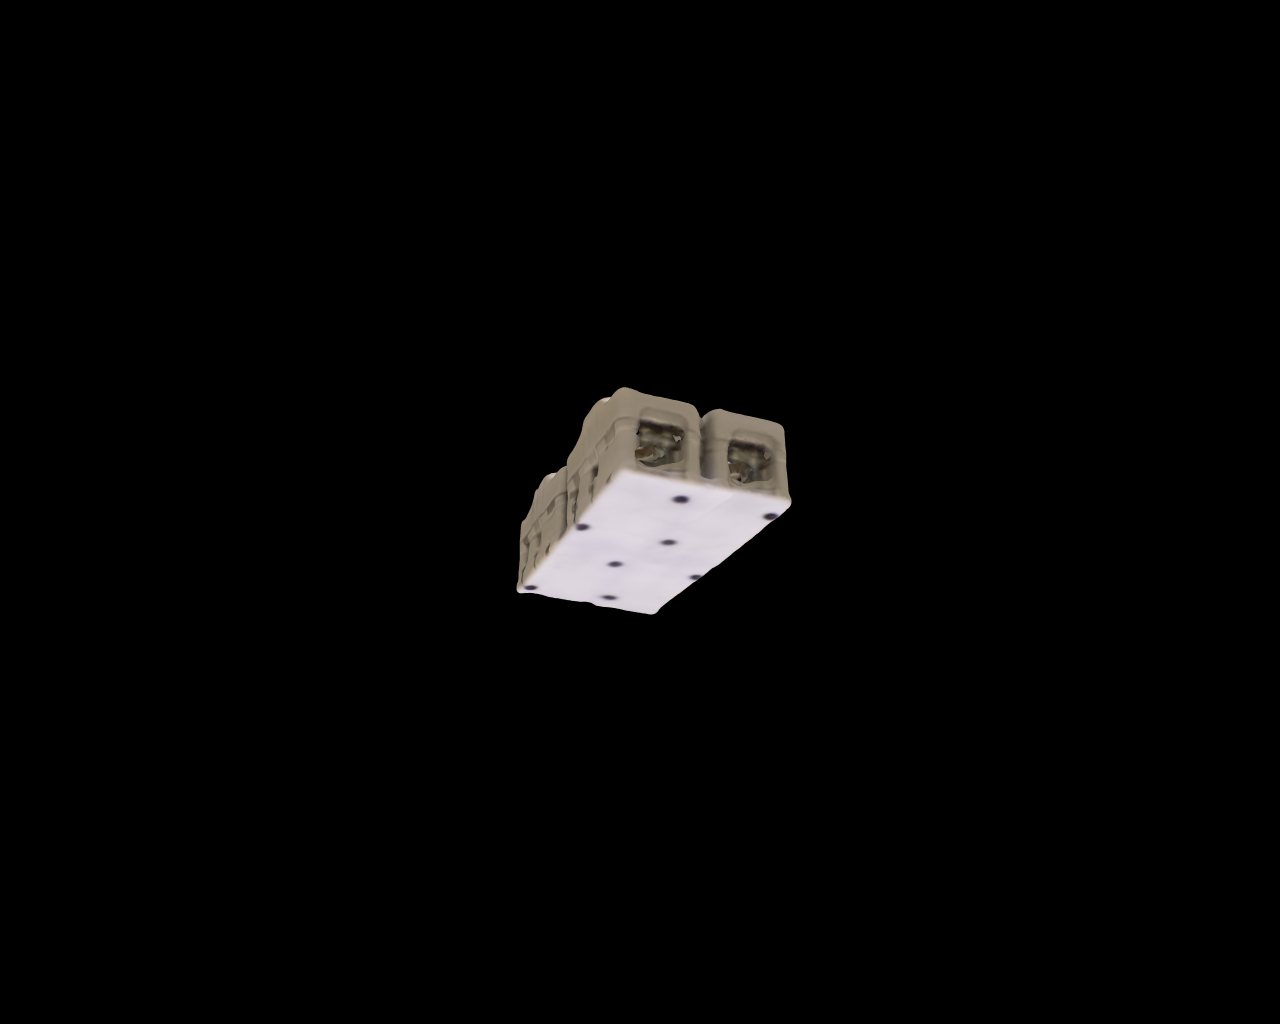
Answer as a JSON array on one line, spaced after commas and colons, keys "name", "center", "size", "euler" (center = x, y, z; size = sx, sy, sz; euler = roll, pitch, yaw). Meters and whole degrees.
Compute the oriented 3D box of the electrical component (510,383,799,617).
[{"name": "electrical component", "center": [0.001, -0.003, 0.650], "size": [0.105, 0.060, 0.186], "euler": [11, -29, -21]}]
